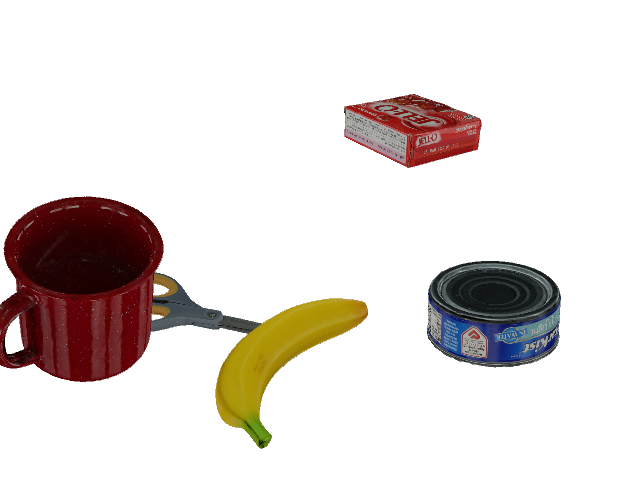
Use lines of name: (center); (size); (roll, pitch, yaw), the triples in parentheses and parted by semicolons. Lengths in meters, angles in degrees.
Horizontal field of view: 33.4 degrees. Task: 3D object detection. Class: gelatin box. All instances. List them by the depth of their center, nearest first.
gelatin box: (0.073, -0.091, 0.860); (0.073, 0.030, 0.089); (-15, 28, -31)

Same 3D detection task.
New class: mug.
mug: (-0.153, 0.038, 0.653); (0.093, 0.081, 0.117); (31, 45, 23)

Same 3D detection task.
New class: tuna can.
tuna can: (0.112, 0.046, 0.691); (0.086, 0.034, 0.086); (-2, 25, 1)

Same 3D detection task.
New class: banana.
banana: (-0.030, 0.092, 0.834); (0.070, 0.037, 0.197); (30, 38, 10)

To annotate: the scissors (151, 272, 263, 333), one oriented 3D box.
scissors: (-0.111, 0.064, 1.032); (0.201, 0.016, 0.096); (3, 33, -3)
